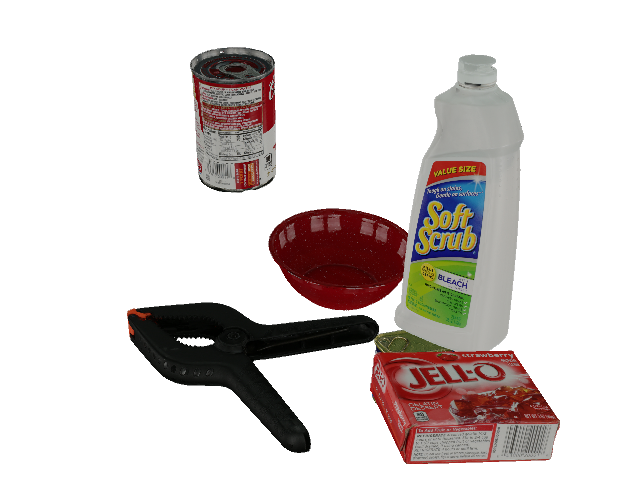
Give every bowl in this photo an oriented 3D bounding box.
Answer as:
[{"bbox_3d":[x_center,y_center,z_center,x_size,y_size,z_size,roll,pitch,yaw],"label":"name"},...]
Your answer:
[{"bbox_3d":[0.023,0.028,1.159,0.162,0.055,0.162,3,32,-2],"label":"bowl"}]

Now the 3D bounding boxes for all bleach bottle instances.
[{"bbox_3d":[0.117,-0.032,0.897,0.103,0.251,0.067,21,33,36],"label":"bleach bottle"}]

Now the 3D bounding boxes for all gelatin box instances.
[{"bbox_3d":[0.080,0.092,0.605,0.089,0.030,0.073,1,26,-13],"label":"gelatin box"}]

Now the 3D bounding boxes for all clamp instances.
[{"bbox_3d":[-0.063,0.090,0.897,0.210,0.036,0.164,17,36,24],"label":"clamp"}]

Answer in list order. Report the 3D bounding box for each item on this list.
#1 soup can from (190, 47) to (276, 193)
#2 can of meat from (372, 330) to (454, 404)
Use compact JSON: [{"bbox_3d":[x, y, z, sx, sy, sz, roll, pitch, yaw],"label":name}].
[{"bbox_3d":[-0.070,-0.098,0.878,0.068,0.102,0.068,0,32,0],"label":"soup can"},{"bbox_3d":[0.115,0.159,1.316,0.102,0.084,0.057,-7,27,-22],"label":"can of meat"}]
